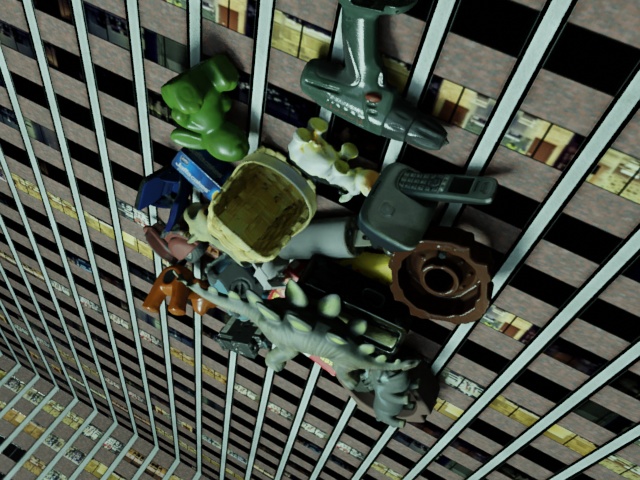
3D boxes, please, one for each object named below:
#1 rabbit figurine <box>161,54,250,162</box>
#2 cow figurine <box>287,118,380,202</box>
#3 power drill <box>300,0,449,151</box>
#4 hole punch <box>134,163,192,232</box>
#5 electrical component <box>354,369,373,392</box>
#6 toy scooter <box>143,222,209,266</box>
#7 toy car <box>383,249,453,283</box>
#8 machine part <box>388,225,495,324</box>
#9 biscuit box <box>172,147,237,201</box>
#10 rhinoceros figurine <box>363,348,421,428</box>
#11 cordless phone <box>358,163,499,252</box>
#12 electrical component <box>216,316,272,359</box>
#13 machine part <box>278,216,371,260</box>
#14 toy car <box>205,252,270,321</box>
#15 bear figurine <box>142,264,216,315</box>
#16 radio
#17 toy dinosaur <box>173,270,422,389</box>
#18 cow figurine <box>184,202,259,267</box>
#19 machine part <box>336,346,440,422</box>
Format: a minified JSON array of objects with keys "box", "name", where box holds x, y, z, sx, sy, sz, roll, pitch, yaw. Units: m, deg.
[{"box":[-0.196,-0.201,0.916,0.159,0.121,0.170,-4,125,46],"name":"rabbit figurine"},{"box":[0.021,-0.117,0.893,0.167,0.068,0.098,40,146,-2],"name":"cow figurine"},{"box":[0.084,-0.237,0.730,0.232,0.086,0.207,23,147,17],"name":"power drill"},{"box":[-0.303,-0.092,1.102,0.092,0.116,0.142,39,139,5],"name":"hole punch"},{"box":[0.085,0.309,1.181,0.094,0.021,0.063,-13,122,42],"name":"electrical component"},{"box":[-0.348,0.003,1.266,0.135,0.075,0.184,46,144,-16],"name":"toy scooter"},{"box":[0.191,0.028,0.934,0.202,0.056,0.073,36,134,-4],"name":"toy car"},{"box":[0.198,0.056,0.875,0.180,0.056,0.179,13,128,18],"name":"machine part"},{"box":[-0.193,-0.109,1.054,0.202,0.063,0.059,43,140,-11],"name":"biscuit box"},{"box":[0.143,0.295,1.096,0.112,0.073,0.190,15,128,30],"name":"rhinoceros figurine"},{"box":[0.163,-0.045,0.803,0.184,0.146,0.088,6,140,35],"name":"cordless phone"},{"box":[-0.175,0.230,1.342,0.134,0.115,0.058,7,136,32],"name":"electrical component"},{"box":[-0.002,-0.003,1.018,0.243,0.079,0.079,-3,128,38],"name":"machine part"},{"box":[-0.200,0.109,1.252,0.161,0.109,0.103,49,157,-5],"name":"toy car"},{"box":[-0.311,0.140,1.300,0.120,0.132,0.195,2,155,26],"name":"bear figurine"},{"box":[0.062,0.121,1.009,0.230,0.073,0.131,23,150,4],"name":"radio"},{"box":[-0.044,0.157,0.985,0.472,0.105,0.198,13,140,6],"name":"toy dinosaur"},{"box":[-0.204,-0.014,1.146,0.195,0.085,0.127,35,134,-2],"name":"cow figurine"},{"box":[0.155,0.319,1.228,0.201,0.087,0.201,-11,124,42],"name":"machine part"}]
